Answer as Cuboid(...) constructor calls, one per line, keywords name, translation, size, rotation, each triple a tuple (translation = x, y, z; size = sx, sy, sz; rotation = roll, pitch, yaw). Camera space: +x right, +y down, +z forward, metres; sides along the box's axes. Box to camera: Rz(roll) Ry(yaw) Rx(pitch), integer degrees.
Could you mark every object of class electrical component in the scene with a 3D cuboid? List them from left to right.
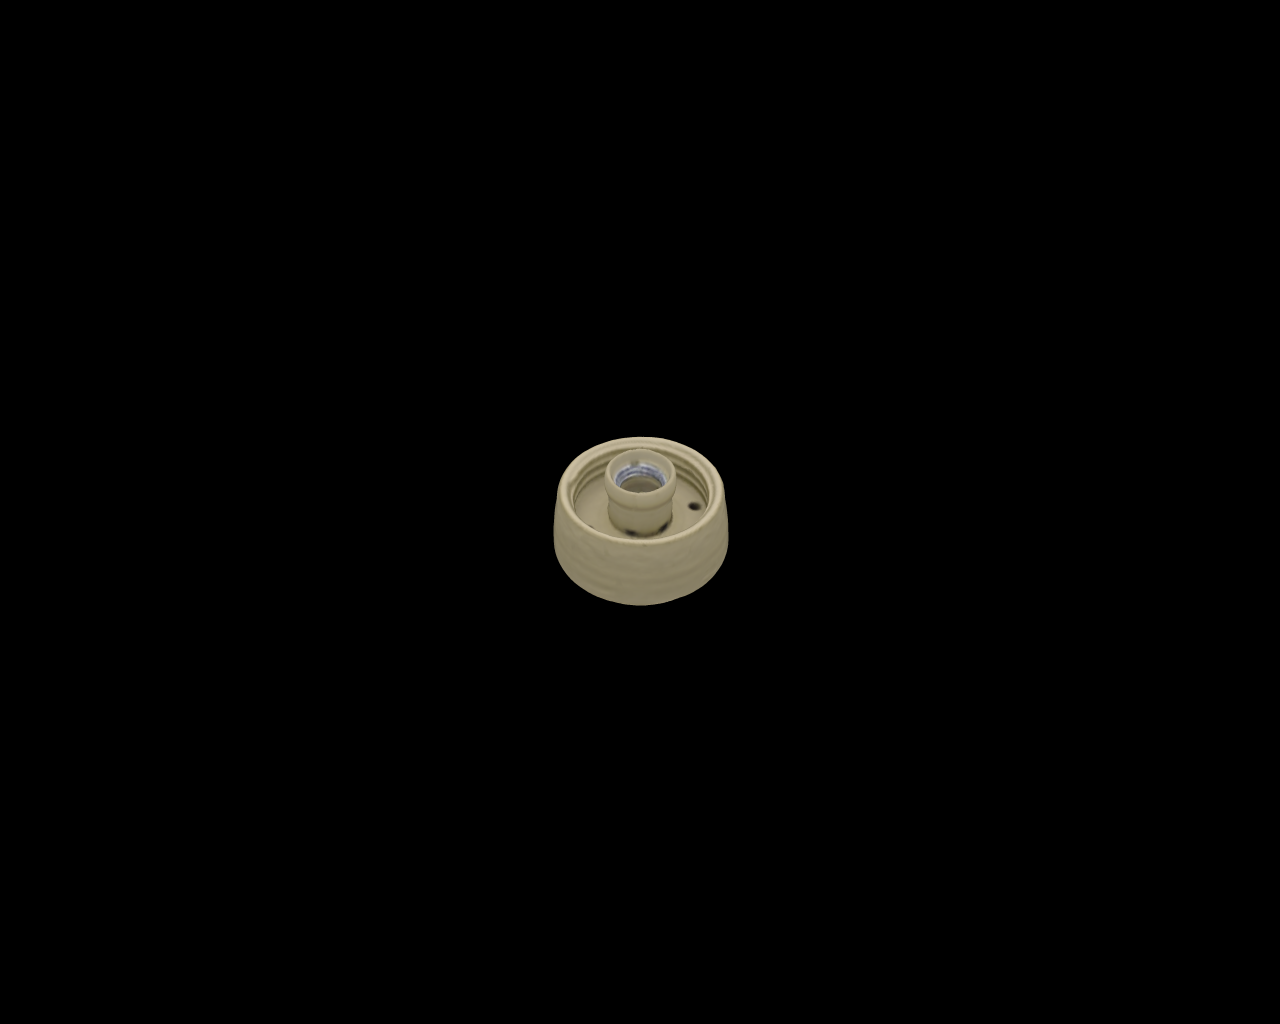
Cuboid(name="electrical component", translation=(0.001, -0.003, 0.650), size=(0.108, 0.060, 0.108), rotation=(0, 43, 0))
